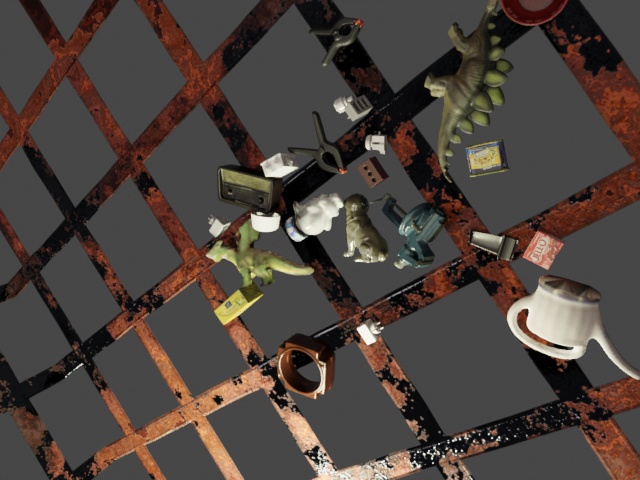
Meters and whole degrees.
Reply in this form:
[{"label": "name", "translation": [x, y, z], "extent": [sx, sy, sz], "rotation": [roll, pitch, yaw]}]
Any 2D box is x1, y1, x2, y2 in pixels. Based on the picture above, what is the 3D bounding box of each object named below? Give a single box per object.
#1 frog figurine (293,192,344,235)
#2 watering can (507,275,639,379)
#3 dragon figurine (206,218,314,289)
[{"label": "frog figurine", "translation": [0.005, -0.083, 1.648], "extent": [0.159, 0.126, 0.134], "rotation": [-10, 133, 22]}, {"label": "watering can", "translation": [0.682, 0.221, 1.360], "extent": [0.349, 0.105, 0.221], "rotation": [17, 111, 25]}, {"label": "dragon figurine", "translation": [-0.222, 0.038, 1.824], "extent": [0.408, 0.123, 0.243], "rotation": [-13, 90, 22]}]
